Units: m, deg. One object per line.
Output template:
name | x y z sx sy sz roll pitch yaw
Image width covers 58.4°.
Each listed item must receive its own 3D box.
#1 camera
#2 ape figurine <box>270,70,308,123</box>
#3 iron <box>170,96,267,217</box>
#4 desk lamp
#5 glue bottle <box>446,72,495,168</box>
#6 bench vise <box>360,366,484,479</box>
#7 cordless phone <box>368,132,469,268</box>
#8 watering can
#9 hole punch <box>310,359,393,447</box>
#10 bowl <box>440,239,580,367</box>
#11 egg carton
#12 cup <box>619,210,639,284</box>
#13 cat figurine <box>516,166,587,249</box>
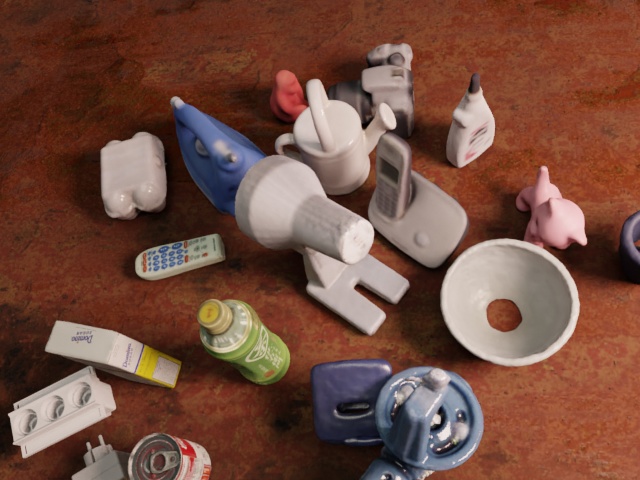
camera | 0.082 -0.243 0.917 0.136 0.101 0.143 -3 64 11
ape figurine | -0.051 -0.243 0.950 0.076 0.092 0.078 0 65 12
iron | -0.177 -0.157 0.908 0.119 0.142 0.257 -41 64 -9
desk lamp | 0.007 0.003 0.752 0.202 0.214 0.118 32 75 24
glue bottle | 0.216 -0.175 0.815 0.078 0.173 0.037 -41 63 -8
bench vise | 0.107 0.224 0.620 0.121 0.220 0.207 14 68 18
cordless phone | 0.129 -0.055 0.769 0.147 0.185 0.094 37 77 25
watering can | 0.020 -0.159 0.837 0.173 0.194 0.100 -29 62 -2
hole punch | 0.046 0.205 0.716 0.108 0.091 0.101 -7 64 9
bowl | 0.240 0.088 0.740 0.167 0.075 0.167 -5 64 10
egg carton | -0.307 -0.107 0.953 0.107 0.069 0.150 -16 63 4
cup | 0.426 0.006 0.727 0.091 0.095 0.118 29 74 23
cat figurine | 0.307 -0.037 0.761 0.067 0.118 0.128 -8 63 9
